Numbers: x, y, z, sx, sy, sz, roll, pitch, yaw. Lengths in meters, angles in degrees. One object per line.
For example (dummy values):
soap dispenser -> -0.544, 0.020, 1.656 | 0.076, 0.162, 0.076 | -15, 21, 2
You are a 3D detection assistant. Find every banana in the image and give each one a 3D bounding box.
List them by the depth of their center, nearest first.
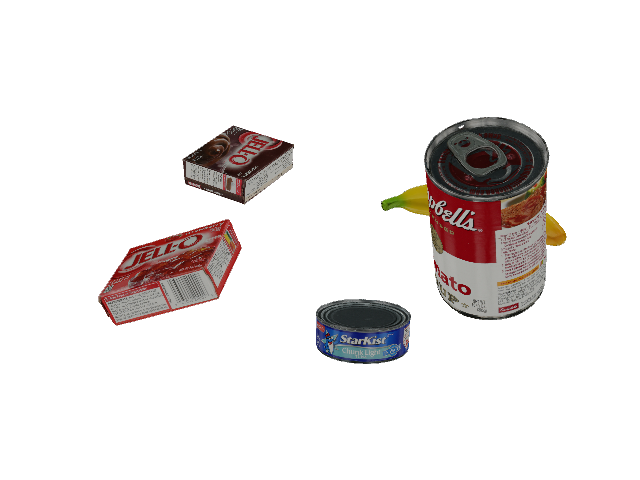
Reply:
banana -> 0.167, -0.029, 1.124 | 0.198, 0.037, 0.069 | 10, 39, 24

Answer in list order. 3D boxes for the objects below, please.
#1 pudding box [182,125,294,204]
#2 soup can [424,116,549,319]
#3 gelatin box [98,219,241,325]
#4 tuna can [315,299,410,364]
pudding box -> -0.098, -0.093, 1.287 | 0.090, 0.039, 0.113 | 18, 38, 24
soup can -> 0.097, -0.011, 0.619 | 0.068, 0.068, 0.102 | -6, -45, 5
gelatin box -> -0.109, 0.023, 0.781 | 0.089, 0.030, 0.073 | -15, 25, 19
tuna can -> 0.038, 0.082, 0.964 | 0.086, 0.034, 0.086 | 1, 14, 0
